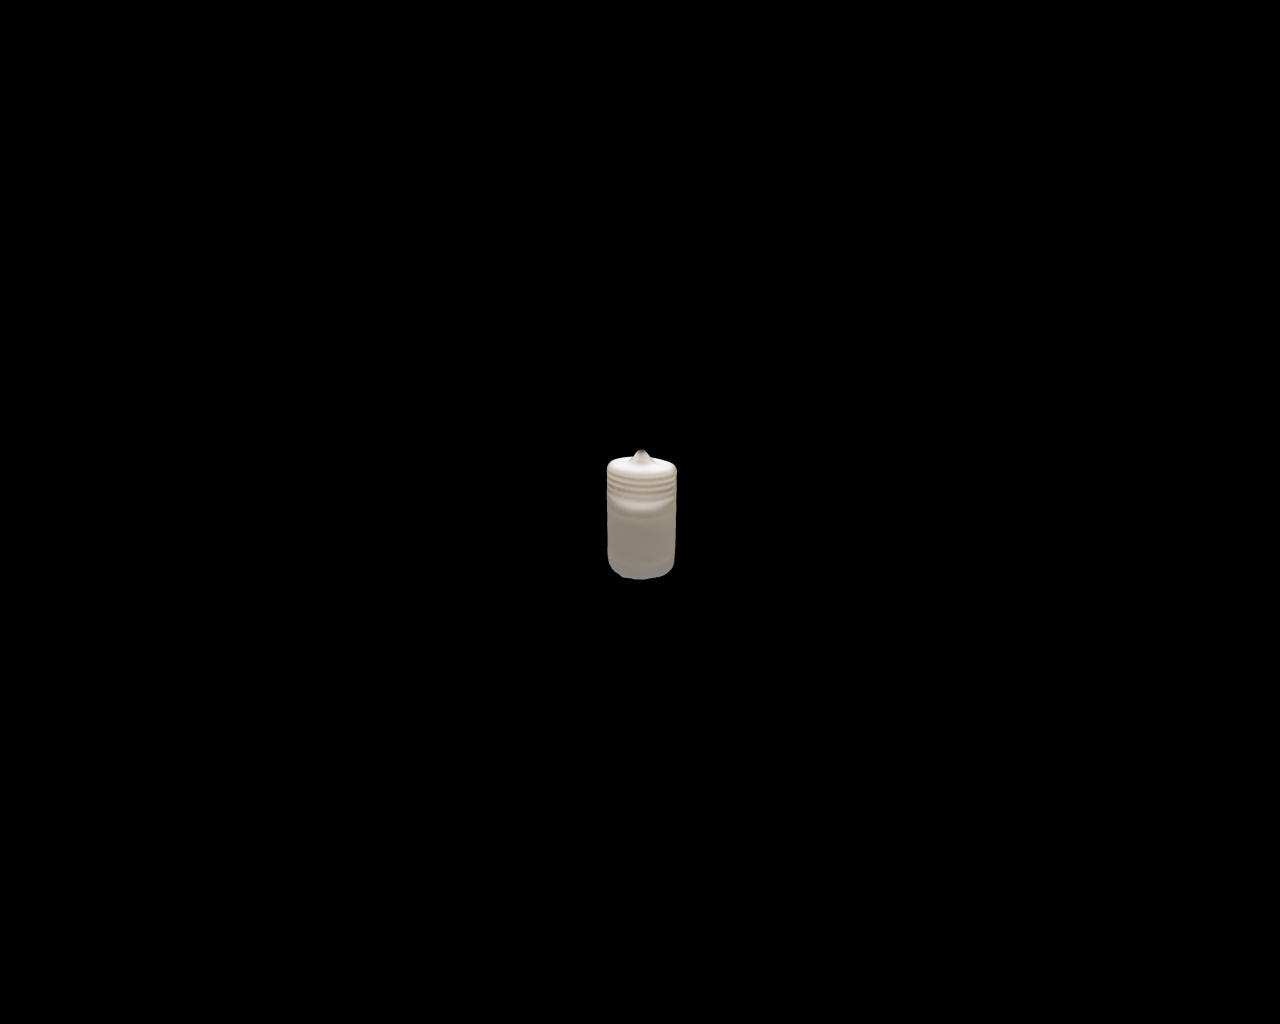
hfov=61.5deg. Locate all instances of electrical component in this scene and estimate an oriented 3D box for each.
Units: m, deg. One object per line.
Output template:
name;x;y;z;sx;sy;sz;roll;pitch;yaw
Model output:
electrical component;0.001;-0.003;0.650;0.043;0.080;0.043;0;29;0
